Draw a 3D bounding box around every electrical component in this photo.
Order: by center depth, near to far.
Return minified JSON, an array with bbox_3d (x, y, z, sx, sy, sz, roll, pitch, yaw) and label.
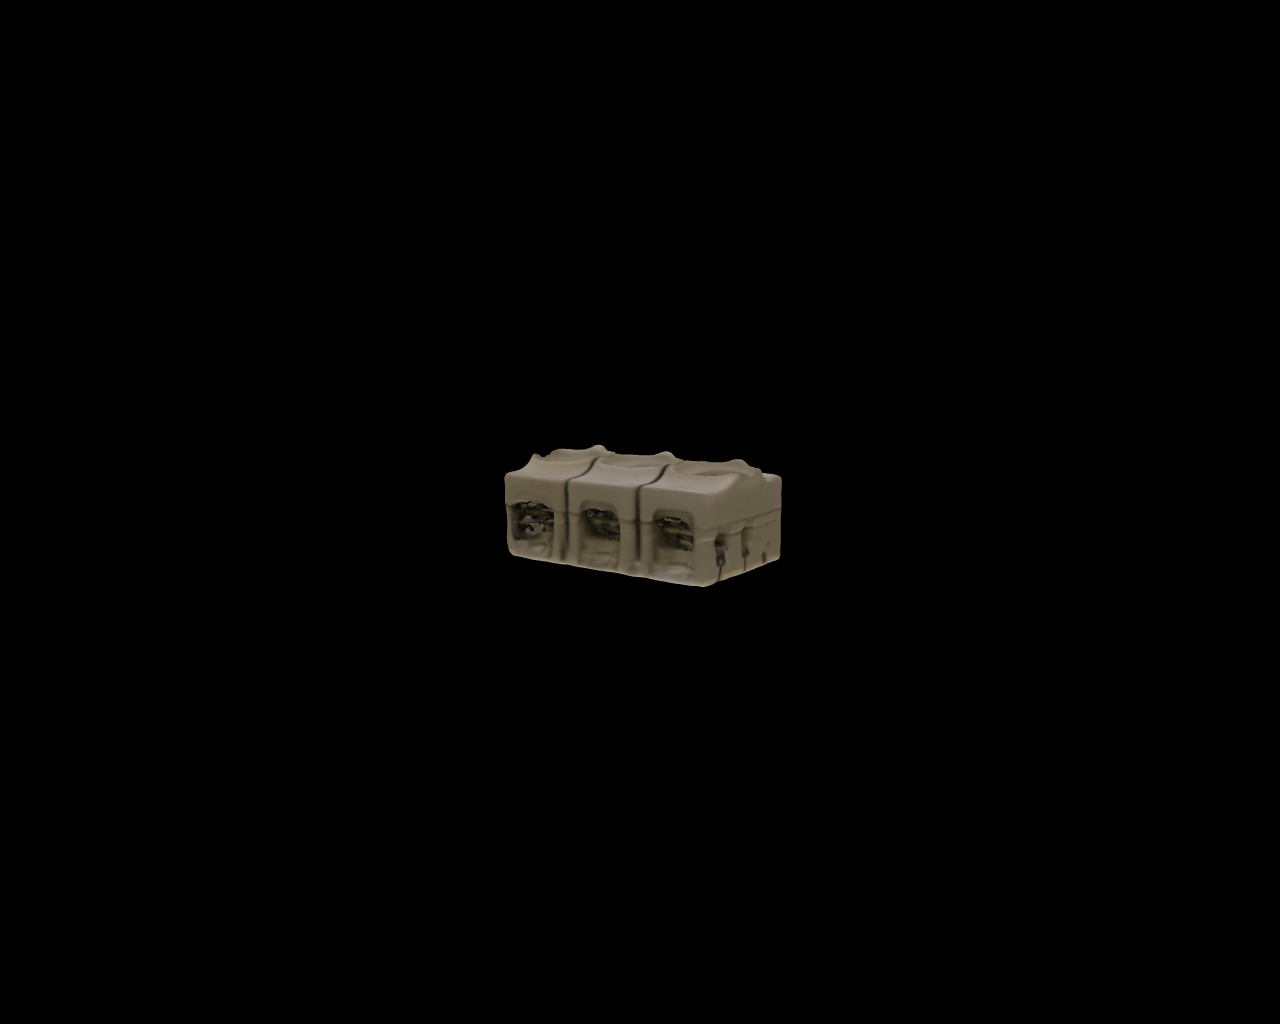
[{"bbox_3d":[0.001,-0.003,0.650,0.150,0.061,0.090,8,14,35],"label":"electrical component"}]
